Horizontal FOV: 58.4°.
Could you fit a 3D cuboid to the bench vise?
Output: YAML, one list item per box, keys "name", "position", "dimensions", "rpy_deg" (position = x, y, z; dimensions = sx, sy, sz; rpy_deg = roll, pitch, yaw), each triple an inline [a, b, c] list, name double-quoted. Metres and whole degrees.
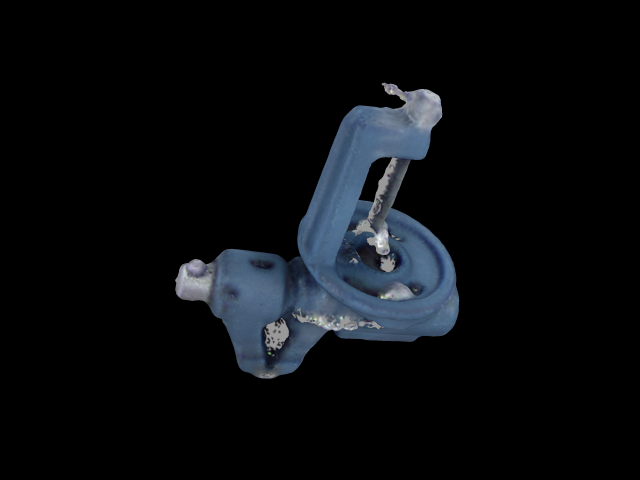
- name: "bench vise"
  position: [0.009, 0.009, 0.392]
  dimensions: [0.208, 0.220, 0.121]
  rpy_deg: [-19, 46, -19]
